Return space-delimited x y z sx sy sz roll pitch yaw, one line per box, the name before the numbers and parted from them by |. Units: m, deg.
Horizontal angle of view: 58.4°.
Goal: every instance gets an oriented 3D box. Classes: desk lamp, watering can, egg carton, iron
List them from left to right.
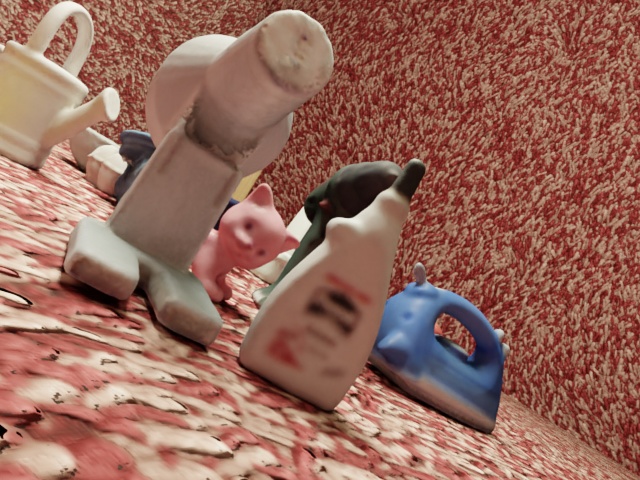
watering can | -0.321 -0.186 0.677 0.173 0.194 0.100 32 -2 -17
egg carton | -0.306 -0.095 0.942 0.107 0.069 0.151 29 -2 41
desk lamp | -0.079 -0.061 0.418 0.118 0.213 0.202 32 -2 -24
iron | 0.169 0.141 0.731 0.259 0.141 0.118 32 -2 -26

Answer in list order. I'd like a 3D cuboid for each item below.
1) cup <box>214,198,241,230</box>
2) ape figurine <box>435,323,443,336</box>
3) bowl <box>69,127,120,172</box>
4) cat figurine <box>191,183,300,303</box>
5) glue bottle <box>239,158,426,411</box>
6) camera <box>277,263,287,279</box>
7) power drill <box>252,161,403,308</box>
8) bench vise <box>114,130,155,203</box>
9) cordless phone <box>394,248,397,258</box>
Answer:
cup | -0.150 -0.019 0.841 0.091 0.095 0.118 31 -2 6
ape figurine | 0.144 0.159 0.828 0.075 0.092 0.078 30 -2 34
bowl | -0.389 -0.144 1.047 0.167 0.075 0.167 31 -2 1
cat figurine | -0.089 -0.007 0.541 0.127 0.118 0.067 31 -2 5
glue bottle | 0.021 0.021 0.378 0.078 0.173 0.037 31 -2 -14
camera | 0.025 0.082 0.834 0.137 0.101 0.142 33 -2 -42
power drill | 0.006 0.002 0.681 0.076 0.208 0.229 31 -2 -15
bench vise | -0.195 -0.121 0.792 0.206 0.220 0.122 29 -2 43
cordless phone | 0.088 0.081 1.141 0.094 0.185 0.147 32 -2 -22
